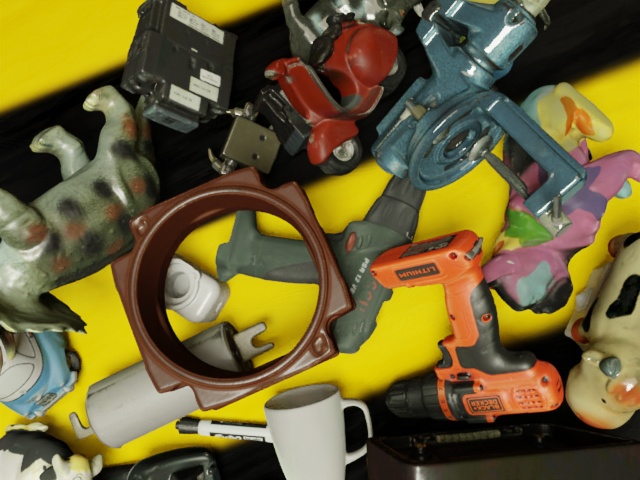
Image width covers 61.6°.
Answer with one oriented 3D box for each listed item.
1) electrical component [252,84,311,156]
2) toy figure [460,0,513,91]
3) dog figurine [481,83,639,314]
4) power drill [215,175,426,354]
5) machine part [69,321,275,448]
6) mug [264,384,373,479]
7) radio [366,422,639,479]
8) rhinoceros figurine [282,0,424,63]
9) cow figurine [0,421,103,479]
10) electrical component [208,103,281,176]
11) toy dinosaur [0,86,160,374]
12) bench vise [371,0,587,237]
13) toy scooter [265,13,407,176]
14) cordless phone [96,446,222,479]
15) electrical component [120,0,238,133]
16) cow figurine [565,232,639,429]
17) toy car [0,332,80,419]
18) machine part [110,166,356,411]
[{"bbox_3d":[-0.014,-0.134,0.624,0.075,0.048,0.119,-39,87,-29],"label":"electrical component"},{"bbox_3d":[0.181,-0.246,0.620,0.089,0.082,0.180,5,85,7],"label":"toy figure"},{"bbox_3d":[0.222,-0.032,0.571,0.219,0.108,0.191,-41,80,1],"label":"dog figurine"},{"bbox_3d":[-0.001,-0.002,0.607,0.207,0.086,0.232,16,82,1],"label":"power drill"},{"bbox_3d":[-0.163,0.159,0.593,0.243,0.079,0.079,-26,80,0],"label":"machine part"},{"bbox_3d":[0.003,0.214,0.571,0.110,0.081,0.107,-10,91,0],"label":"mug"},{"bbox_3d":[0.163,0.217,0.494,0.230,0.131,0.073,2,80,-15],"label":"radio"},{"bbox_3d":[0.046,-0.275,0.641,0.190,0.073,0.112,-29,78,1],"label":"rhinoceros figurine"},{"bbox_3d":[-0.292,0.250,0.579,0.168,0.068,0.098,-4,65,26],"label":"cow figurine"},{"bbox_3d":[-0.090,-0.117,0.648,0.078,0.045,0.102,16,85,-20],"label":"electrical component"},{"bbox_3d":[-0.255,-0.033,0.586,0.405,0.131,0.192,-49,116,-35],"label":"toy dinosaur"},{"bbox_3d":[0.165,-0.112,0.506,0.223,0.128,0.241,-42,61,16],"label":"bench vise"},{"bbox_3d":[0.014,-0.171,0.568,0.135,0.075,0.184,35,71,-30],"label":"toy scooter"},{"bbox_3d":[-0.195,0.310,0.582,0.184,0.088,0.146,-12,80,15],"label":"cordless phone"},{"bbox_3d":[-0.163,-0.197,0.625,0.058,0.115,0.134,-11,67,48],"label":"electrical component"},{"bbox_3d":[0.285,0.079,0.483,0.086,0.127,0.195,28,83,12],"label":"cow figurine"},{"bbox_3d":[-0.358,0.125,0.606,0.109,0.103,0.162,-38,78,0],"label":"toy car"},{"bbox_3d":[-0.081,0.045,0.522,0.201,0.087,0.201,-24,80,1],"label":"machine part"}]
